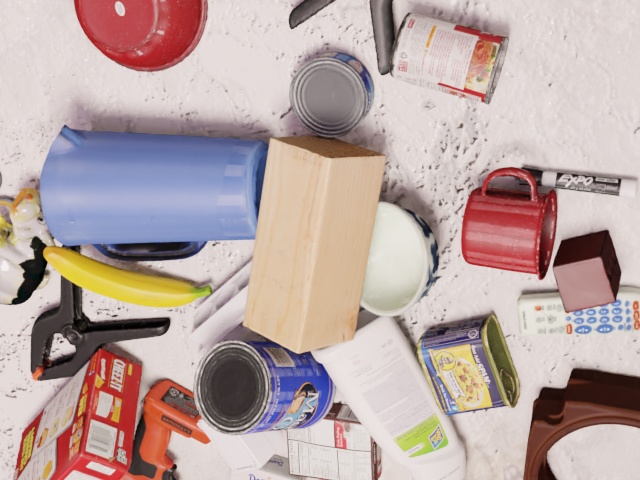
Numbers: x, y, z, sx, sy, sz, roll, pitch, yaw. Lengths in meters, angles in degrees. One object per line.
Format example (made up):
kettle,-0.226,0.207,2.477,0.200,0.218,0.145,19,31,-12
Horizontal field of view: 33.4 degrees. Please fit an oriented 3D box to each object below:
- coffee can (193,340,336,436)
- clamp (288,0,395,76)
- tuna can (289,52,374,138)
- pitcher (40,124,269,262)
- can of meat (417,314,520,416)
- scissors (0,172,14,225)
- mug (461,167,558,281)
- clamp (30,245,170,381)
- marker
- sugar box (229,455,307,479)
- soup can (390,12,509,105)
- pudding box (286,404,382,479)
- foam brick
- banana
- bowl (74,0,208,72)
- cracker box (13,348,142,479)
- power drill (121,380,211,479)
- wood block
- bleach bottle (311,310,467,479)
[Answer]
coffee can,-0.060,0.165,1.201,0.103,0.140,0.103,-4,82,30
clamp,0.038,-0.260,1.063,0.120,0.039,0.172,18,113,6
tuna can,0.013,-0.153,1.119,0.086,0.033,0.086,7,114,16
pitcher,-0.171,-0.049,1.183,0.243,0.149,0.145,2,86,15
can of meat,0.164,0.141,1.179,0.084,0.057,0.102,-14,106,26
scissors,-0.443,-0.011,1.348,0.096,0.016,0.202,39,119,0
mug,0.191,-0.020,1.081,0.082,0.093,0.117,8,125,21
clamp,-0.293,0.115,1.338,0.164,0.036,0.210,37,118,-2
marker,0.258,-0.059,1.083,0.121,0.020,0.020,8,114,16
sugar box,-0.073,0.355,1.360,0.093,0.048,0.176,15,113,12
soup can,0.127,-0.179,1.050,0.102,0.068,0.068,17,116,12
pudding box,0.016,0.244,1.285,0.114,0.039,0.090,5,114,19
foam brick,0.271,0.031,1.083,0.051,0.078,0.053,-13,107,25
banana,-0.229,0.046,1.255,0.197,0.037,0.070,13,141,-15
bowl,-0.204,-0.253,1.141,0.162,0.055,0.162,7,114,16
cracker box,-0.306,0.262,1.324,0.072,0.164,0.214,27,126,-25
power drill,-0.187,0.284,1.361,0.184,0.057,0.188,29,117,2
wood block,-0.008,0.001,1.119,0.090,0.090,0.206,23,111,39
bleach bottle,0.091,0.203,1.217,0.102,0.068,0.251,-29,103,-2
